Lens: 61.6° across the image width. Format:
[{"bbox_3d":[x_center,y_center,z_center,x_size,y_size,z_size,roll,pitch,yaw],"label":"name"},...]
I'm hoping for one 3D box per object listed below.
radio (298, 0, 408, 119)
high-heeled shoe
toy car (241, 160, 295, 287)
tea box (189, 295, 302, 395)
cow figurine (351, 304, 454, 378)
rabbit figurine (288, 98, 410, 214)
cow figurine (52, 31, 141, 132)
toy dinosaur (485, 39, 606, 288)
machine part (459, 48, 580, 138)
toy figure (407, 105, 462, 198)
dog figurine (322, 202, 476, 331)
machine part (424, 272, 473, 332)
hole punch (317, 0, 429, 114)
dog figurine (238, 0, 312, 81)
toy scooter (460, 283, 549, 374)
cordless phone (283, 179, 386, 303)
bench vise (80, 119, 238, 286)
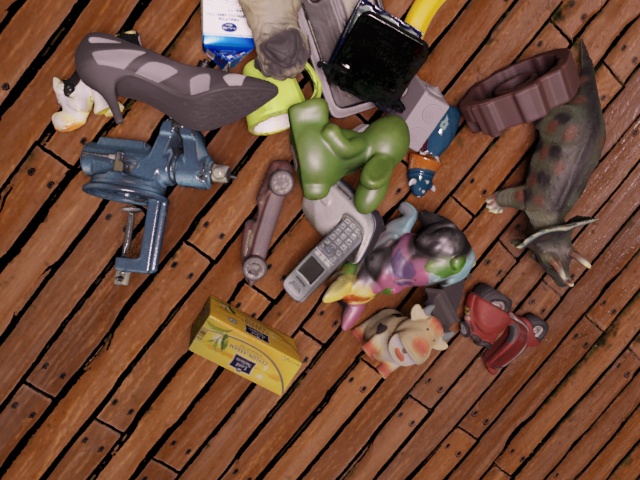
[{"bbox_3d":[0.032,-0.303,0.801,0.131,0.073,0.229,-23,105,-5],"label":"radio"},{"bbox_3d":[-0.191,-0.225,0.721,0.249,0.086,0.145,-13,69,-21],"label":"high-heeled shoe"},{"bbox_3d":[-0.087,-0.027,0.834,0.053,0.089,0.202,17,100,-14],"label":"toy car"},{"bbox_3d":[-0.121,0.168,0.868,0.169,0.098,0.068,32,95,-17],"label":"tea box"},{"bbox_3d":[0.131,0.155,0.862,0.127,0.195,0.085,-38,95,-5],"label":"cow figurine"},{"bbox_3d":[0.050,-0.125,0.751,0.170,0.121,0.159,-12,64,-6],"label":"rabbit figurine"},{"bbox_3d":[-0.314,-0.223,0.757,0.167,0.068,0.098,-30,101,-6],"label":"cow figurine"},{"bbox_3d":[0.385,-0.125,0.849,0.131,0.192,0.404,9,102,-15],"label":"toy dinosaur"},{"bbox_3d":[0.304,-0.224,0.819,0.179,0.179,0.056,-33,111,-2],"label":"machine part"},{"bbox_3d":[0.182,-0.145,0.875,0.064,0.058,0.154,20,103,-8],"label":"toy figure"},{"bbox_3d":[0.111,0.055,0.848,0.219,0.192,0.108,-43,126,-12],"label":"dog figurine"},{"bbox_3d":[0.214,0.088,0.899,0.084,0.039,0.139,53,46,-18],"label":"machine part"},{"bbox_3d":[0.078,-0.259,0.749,0.142,0.092,0.115,22,129,-17],"label":"hole punch"},{"bbox_3d":[-0.043,-0.329,0.709,0.172,0.121,0.190,-38,128,-12],"label":"dog figurine"},{"bbox_3d":[0.315,0.167,0.964,0.184,0.075,0.135,32,96,-20],"label":"toy scooter"},{"bbox_3d":[-0.002,-0.003,0.832,0.184,0.088,0.147,-45,63,1],"label":"cordless phone"},{"bbox_3d":[-0.242,-0.051,0.772,0.224,0.129,0.240,8,83,-5],"label":"bench vise"}]
